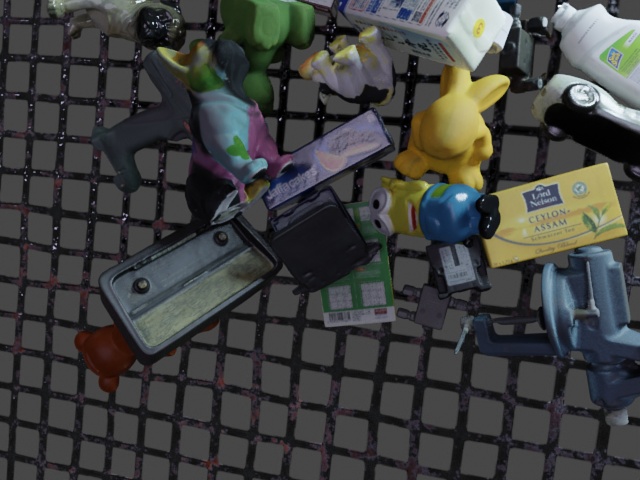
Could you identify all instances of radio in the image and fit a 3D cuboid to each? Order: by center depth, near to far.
[{"bbox_3d":[-0.179,0.055,0.748,0.229,0.073,0.131,-34,80,-32],"label":"radio"}]

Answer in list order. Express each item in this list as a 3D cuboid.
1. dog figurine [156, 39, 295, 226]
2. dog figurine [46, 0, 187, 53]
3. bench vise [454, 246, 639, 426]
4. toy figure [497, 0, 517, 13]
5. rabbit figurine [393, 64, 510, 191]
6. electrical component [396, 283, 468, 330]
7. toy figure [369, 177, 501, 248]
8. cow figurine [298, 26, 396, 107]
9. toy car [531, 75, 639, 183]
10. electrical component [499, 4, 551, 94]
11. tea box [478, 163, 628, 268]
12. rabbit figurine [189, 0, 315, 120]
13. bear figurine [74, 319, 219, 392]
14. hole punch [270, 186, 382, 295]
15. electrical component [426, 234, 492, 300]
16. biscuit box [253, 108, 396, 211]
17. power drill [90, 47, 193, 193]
[{"bbox_3d":[-0.143,-0.151,0.712,0.191,0.108,0.219,-38,81,33],"label":"dog figurine"},{"bbox_3d":[-0.289,-0.374,0.814,0.191,0.121,0.172,7,98,-2],"label":"dog figurine"},{"bbox_3d":[0.303,0.125,0.691,0.241,0.129,0.223,-9,103,34],"label":"bench vise"},{"bbox_3d":[0.219,-0.375,0.710,0.058,0.064,0.154,-17,83,50],"label":"toy figure"},{"bbox_3d":[0.172,-0.138,0.675,0.122,0.173,0.162,30,103,14],"label":"rabbit figurine"},{"bbox_3d":[0.160,0.097,0.765,0.094,0.021,0.063,14,96,11],"label":"electrical component"},{"bbox_3d":[0.145,-0.036,0.699,0.180,0.089,0.082,6,87,41],"label":"toy figure"},{"bbox_3d":[0.038,-0.222,0.729,0.068,0.167,0.098,-44,116,-13],"label":"cow figurine"},{"bbox_3d":[0.369,-0.139,0.678,0.202,0.073,0.056,29,63,9],"label":"toy car"},{"bbox_3d":[0.270,-0.246,0.703,0.045,0.078,0.102,6,89,36],"label":"electrical component"},{"bbox_3d":[0.293,-0.031,0.705,0.170,0.068,0.098,-17,90,14],"label":"tea box"},{"bbox_3d":[-0.106,-0.257,0.758,0.159,0.121,0.170,25,123,21],"label":"rabbit figurine"},{"bbox_3d":[-0.275,0.143,0.833,0.196,0.132,0.120,-39,83,30],"label":"bear figurine"},{"bbox_3d":[-0.002,-0.002,0.757,0.142,0.092,0.115,-31,116,7],"label":"hole punch"},{"bbox_3d":[0.184,0.018,0.731,0.075,0.047,0.119,-11,79,13],"label":"electrical component"},{"bbox_3d":[0.005,-0.111,0.770,0.203,0.059,0.063,-27,87,13],"label":"biscuit box"},{"bbox_3d":[-0.224,-0.151,0.808,0.207,0.086,0.232,-28,98,17],"label":"power drill"}]
